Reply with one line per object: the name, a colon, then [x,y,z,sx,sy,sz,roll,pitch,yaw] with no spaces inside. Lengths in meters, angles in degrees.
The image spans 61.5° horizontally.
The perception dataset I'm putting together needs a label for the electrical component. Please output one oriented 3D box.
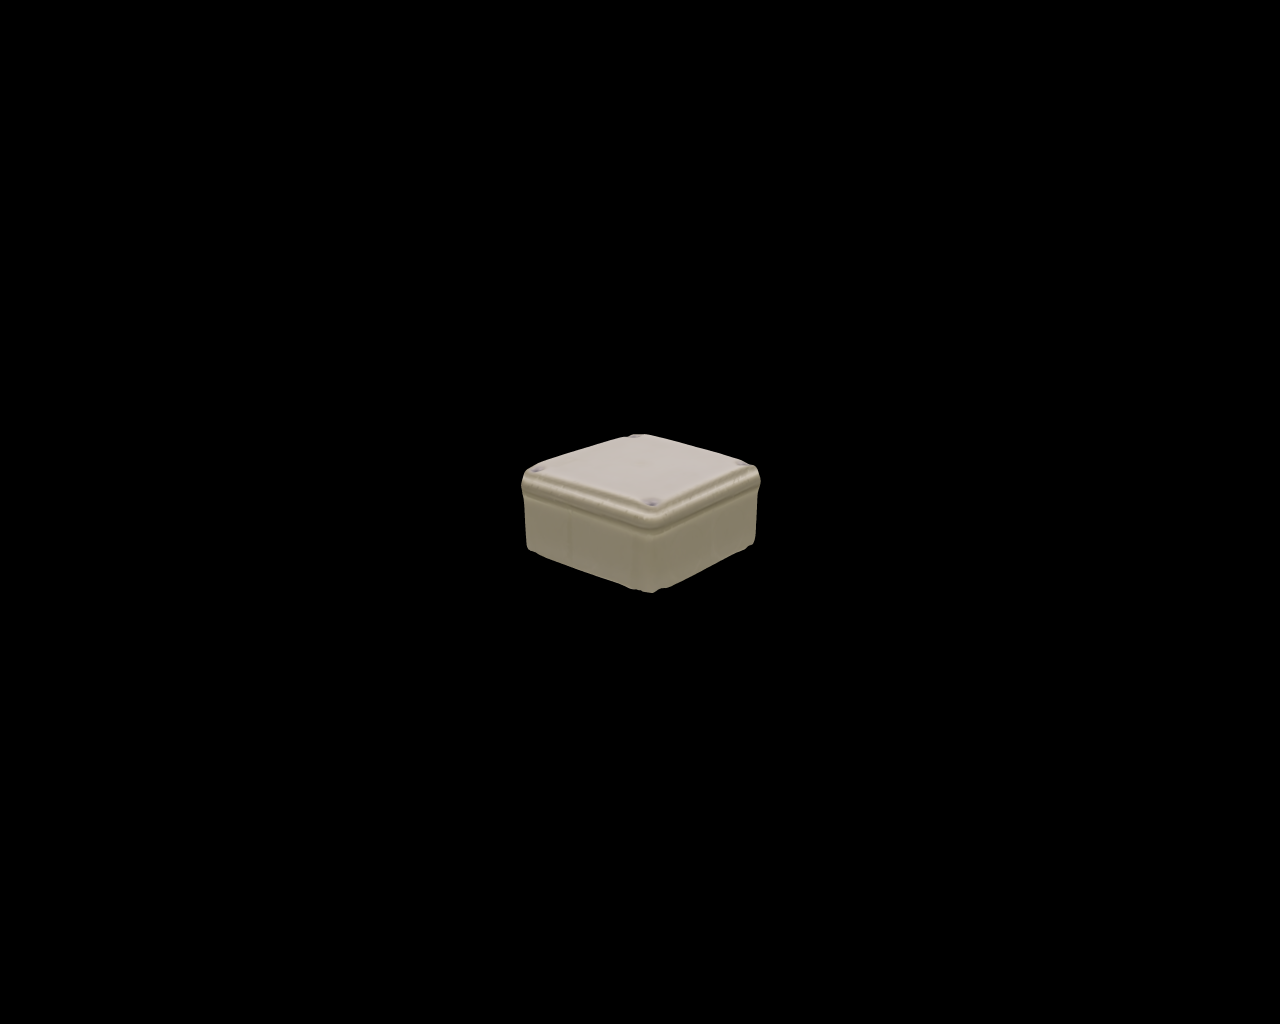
electrical component: [0.001,-0.003,0.650,0.109,0.056,0.109,17,27,38]
